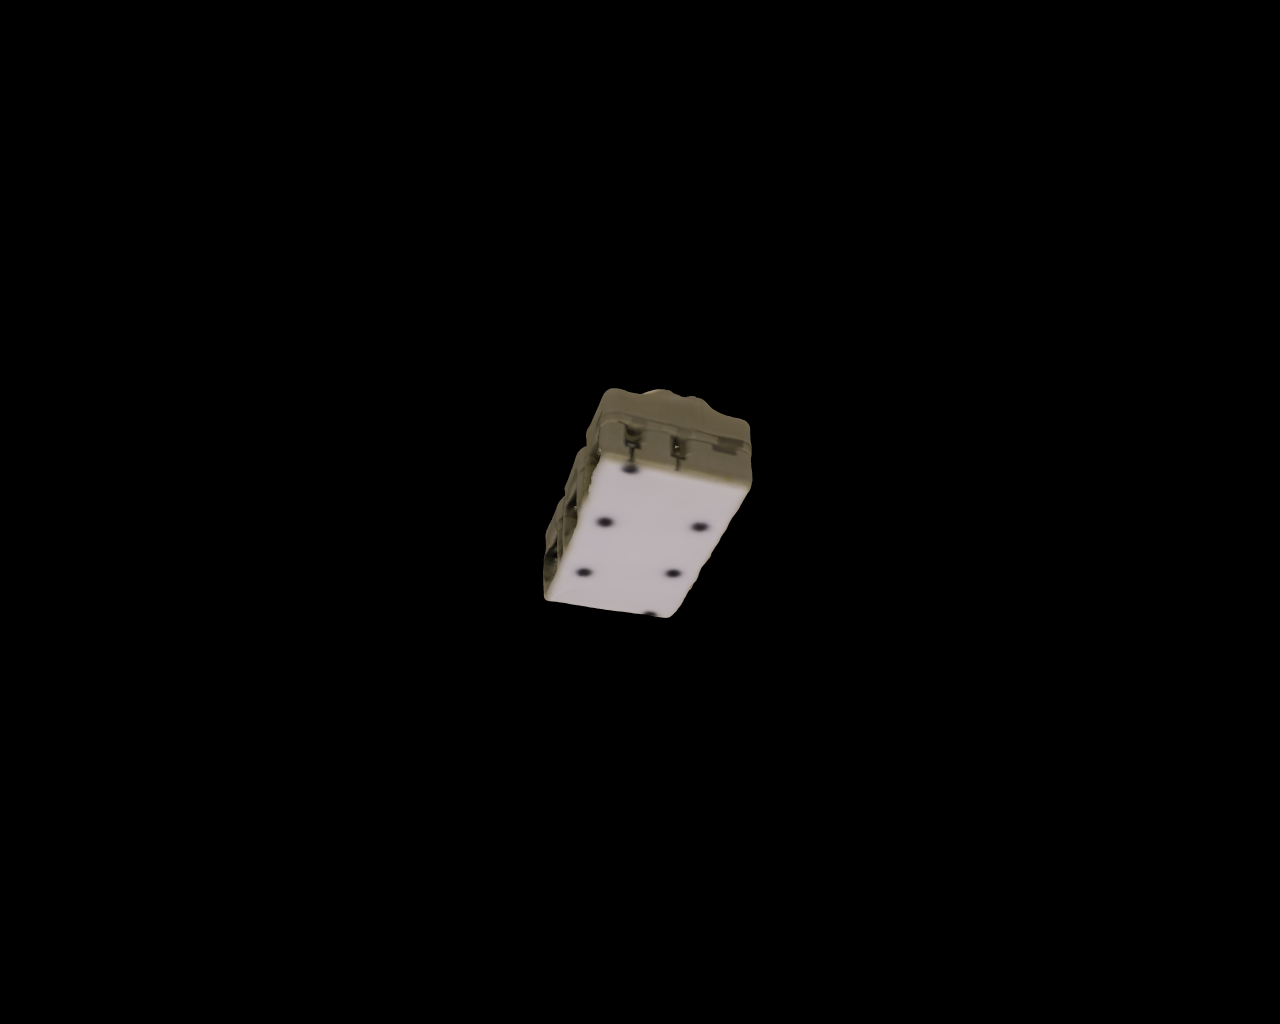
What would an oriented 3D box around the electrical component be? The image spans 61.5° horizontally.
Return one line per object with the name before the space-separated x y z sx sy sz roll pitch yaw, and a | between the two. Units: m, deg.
electrical component | 0.001 -0.003 0.650 0.089 0.062 0.150 11 -39 -14
